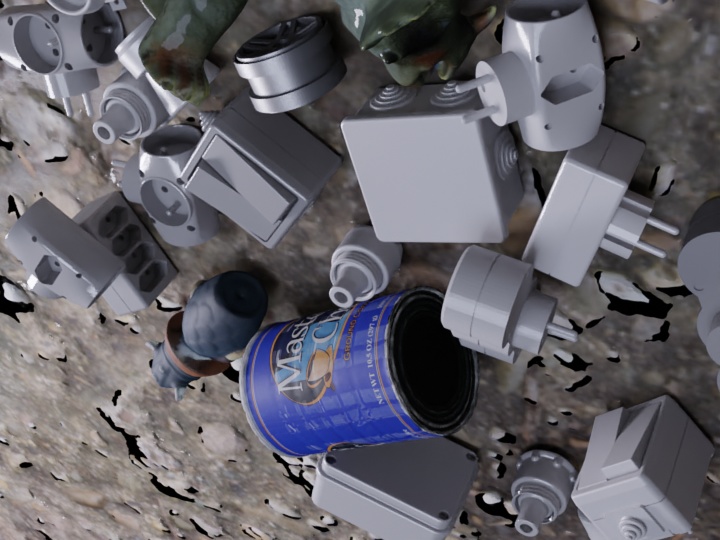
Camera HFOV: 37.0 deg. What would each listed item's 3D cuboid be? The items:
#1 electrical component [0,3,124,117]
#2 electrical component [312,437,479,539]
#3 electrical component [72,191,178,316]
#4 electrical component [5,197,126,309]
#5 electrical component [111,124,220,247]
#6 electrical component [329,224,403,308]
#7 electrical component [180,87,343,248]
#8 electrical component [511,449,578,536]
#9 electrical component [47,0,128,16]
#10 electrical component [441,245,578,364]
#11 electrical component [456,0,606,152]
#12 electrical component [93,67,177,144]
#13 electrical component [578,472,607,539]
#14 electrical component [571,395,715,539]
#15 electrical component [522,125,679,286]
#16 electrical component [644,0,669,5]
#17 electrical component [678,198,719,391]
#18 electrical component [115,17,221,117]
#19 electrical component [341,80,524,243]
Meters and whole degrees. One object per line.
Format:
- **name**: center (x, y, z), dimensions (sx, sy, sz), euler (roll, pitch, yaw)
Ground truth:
- **electrical component**: center (-0.201, -0.142, 0.734), dimensions (0.077, 0.044, 0.079), euler (4, 118, 28)
- **electrical component**: center (0.028, 0.162, 0.839), dimensions (0.113, 0.078, 0.057), euler (25, 138, 10)
- **electrical component**: center (-0.203, -0.008, 0.850), dimensions (0.076, 0.047, 0.083), euler (-15, 117, 38)
- **electrical component**: center (-0.224, -0.004, 0.799), dimensions (0.077, 0.043, 0.079), euler (40, 135, -6)
- **electrical component**: center (-0.144, -0.063, 0.772), dimensions (0.079, 0.044, 0.077), euler (12, 131, 22)
- **electrical component**: center (0.000, 0.000, 0.729), dimensions (0.043, 0.062, 0.043), euler (16, 133, 18)
- **electrical component**: center (-0.073, -0.070, 0.713), dimensions (0.096, 0.061, 0.061), euler (38, 136, -4)
- **electrical component**: center (0.132, 0.167, 0.793), dimensions (0.048, 0.062, 0.048), euler (16, 133, 18)
- **electrical component**: center (-0.169, -0.189, 0.671), dimensions (0.048, 0.055, 0.066), euler (-2, 125, 31)
- **electrical component**: center (0.099, 0.029, 0.663), dimensions (0.074, 0.052, 0.138), euler (20, 174, 15)
- **electrical component**: center (0.089, -0.102, 0.585), dimensions (0.079, 0.043, 0.077), euler (-21, 125, -10)
- **electrical component**: center (-0.156, -0.108, 0.728), dimensions (0.048, 0.062, 0.048), euler (16, 133, 18)
- **electrical component**: center (0.179, 0.170, 0.783), dimensions (0.043, 0.043, 0.062), euler (-12, 118, 37)
- **electrical component**: center (0.184, 0.136, 0.712), dimensions (0.061, 0.096, 0.062), euler (48, 134, -12)
- **electrical component**: center (0.147, -0.031, 0.628), dimensions (0.076, 0.047, 0.083), euler (25, 135, 10)
- **electrical component**: center (0.124, -0.158, 0.539), dimensions (0.065, 0.044, 0.044), euler (13, 132, 27)
- **electrical component**: center (0.221, 0.034, 0.620), dimensions (0.052, 0.073, 0.138), euler (-7, 122, 34)
- **electrical component**: center (-0.125, -0.135, 0.700), dimensions (0.055, 0.045, 0.045), euler (47, 134, -12)
- **electrical component**: center (0.047, -0.066, 0.655), dimensions (0.100, 0.048, 0.099), euler (1, 127, 29)
